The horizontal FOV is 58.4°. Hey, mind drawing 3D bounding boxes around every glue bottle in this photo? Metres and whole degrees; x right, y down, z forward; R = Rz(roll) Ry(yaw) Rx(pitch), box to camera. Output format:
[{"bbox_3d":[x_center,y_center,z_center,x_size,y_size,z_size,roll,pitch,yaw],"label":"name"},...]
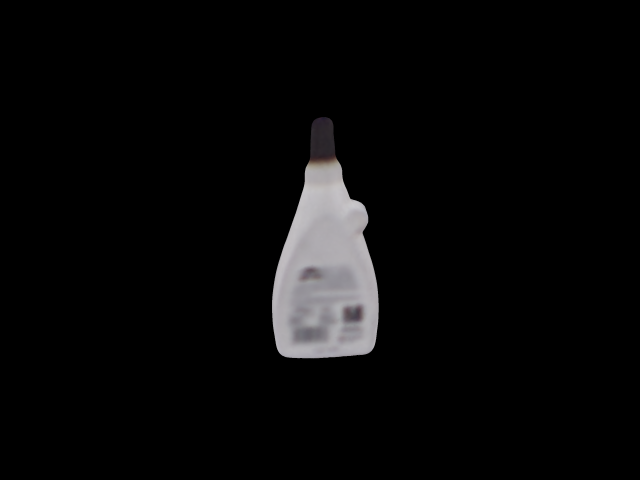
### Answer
[{"bbox_3d":[0.004,0.001,0.400,0.078,0.173,0.037,-2,23,-3],"label":"glue bottle"}]
